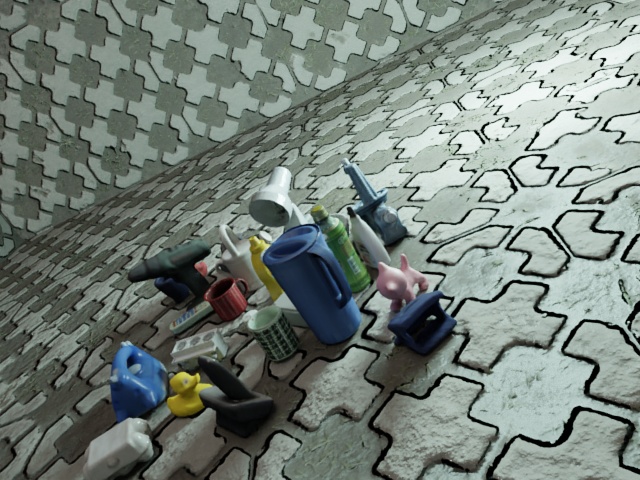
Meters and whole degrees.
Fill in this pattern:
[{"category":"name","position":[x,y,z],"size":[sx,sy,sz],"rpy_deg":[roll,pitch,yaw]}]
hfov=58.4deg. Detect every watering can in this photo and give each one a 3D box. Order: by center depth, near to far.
[{"category":"watering can","position":[-0.213,0.035,1.575],"size":[0.173,0.194,0.100],"rpy_deg":[-35,26,-11]}]

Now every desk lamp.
[{"category":"desk lamp","position":[-0.099,-0.094,1.672],"size":[0.117,0.214,0.203],"rpy_deg":[-14,29,30]}]

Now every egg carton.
[{"category":"egg carton","position":[-0.417,0.440,1.185],"size":[0.150,0.069,0.107],"rpy_deg":[-32,25,-6]}]

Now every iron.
[{"category":"iron","position":[-0.446,0.314,1.366],"size":[0.118,0.142,0.257],"rpy_deg":[-30,25,-1]}]

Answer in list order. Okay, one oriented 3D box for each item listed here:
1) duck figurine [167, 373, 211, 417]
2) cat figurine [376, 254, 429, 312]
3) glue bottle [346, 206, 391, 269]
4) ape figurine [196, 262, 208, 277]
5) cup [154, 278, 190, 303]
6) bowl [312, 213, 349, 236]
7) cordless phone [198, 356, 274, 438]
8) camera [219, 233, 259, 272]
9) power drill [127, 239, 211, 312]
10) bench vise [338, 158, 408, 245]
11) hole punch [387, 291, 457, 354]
[{"category":"duck figurine","position":[-0.292,0.328,1.242],"size":[0.104,0.086,0.077],"rpy_deg":[-27,25,6]},{"category":"cat figurine","position":[0.160,0.084,1.180],"size":[0.067,0.118,0.128],"rpy_deg":[-8,33,39]},{"category":"glue bottle","position":[0.102,-0.009,1.348],"size":[0.037,0.173,0.077],"rpy_deg":[-41,27,-22]},{"category":"ape figurine","position":[-0.402,0.088,1.798],"size":[0.077,0.092,0.076],"rpy_deg":[-19,27,21]},{"category":"cup","position":[-0.448,0.141,1.745],"size":[0.117,0.095,0.092],"rpy_deg":[4,41,50]},{"category":"bowl","position":[0.014,0.005,1.532],"size":[0.167,0.075,0.167],"rpy_deg":[-24,26,13]},{"category":"cordless phone","position":[-0.188,0.279,1.105],"size":[0.147,0.185,0.094],"rpy_deg":[-2,37,44]},{"category":"camera","position":[-0.224,0.032,1.705],"size":[0.136,0.101,0.143],"rpy_deg":[-22,26,16]},{"category":"power drill","position":[-0.386,0.111,1.601],"size":[0.230,0.209,0.075],"rpy_deg":[-37,26,-14]},{"category":"bench vise","position":[0.136,-0.108,1.442],"size":[0.122,0.220,0.206],"rpy_deg":[-41,28,-23]},{"category":"hole punch","position":[0.181,0.145,1.074],"size":[0.109,0.091,0.100],"rpy_deg":[-39,27,-19]}]
